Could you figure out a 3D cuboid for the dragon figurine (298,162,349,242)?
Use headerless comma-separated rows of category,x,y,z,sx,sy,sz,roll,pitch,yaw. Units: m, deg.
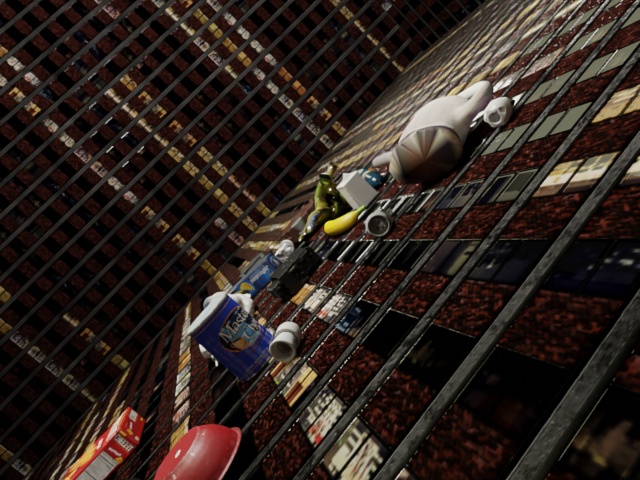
dragon figurine,0.005,-0.076,1.509,0.419,0.122,0.237,-54,-5,-47

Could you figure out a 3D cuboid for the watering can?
watering can,0.200,-0.188,1.035,0.342,0.103,0.229,-35,15,44

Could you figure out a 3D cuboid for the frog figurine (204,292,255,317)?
frog figurine,-0.224,0.174,1.337,0.137,0.120,0.162,2,28,32
